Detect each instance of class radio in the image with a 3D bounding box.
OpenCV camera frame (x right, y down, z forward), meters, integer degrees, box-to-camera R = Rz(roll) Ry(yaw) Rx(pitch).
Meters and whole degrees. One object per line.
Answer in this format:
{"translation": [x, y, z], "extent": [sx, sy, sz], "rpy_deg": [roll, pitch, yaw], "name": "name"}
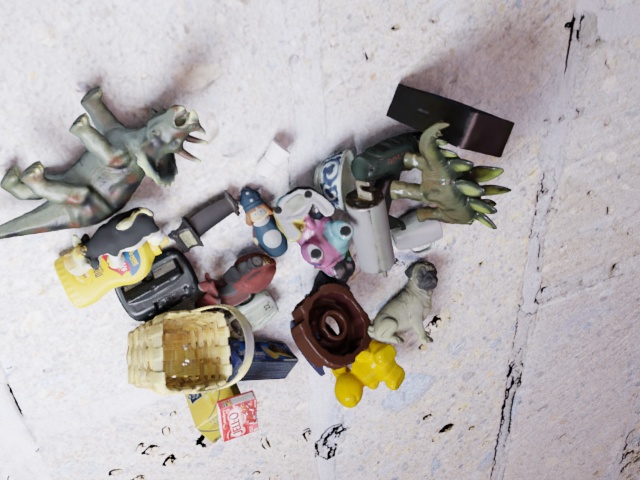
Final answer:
{"translation": [0.246, -0.229, 1.027], "extent": [0.131, 0.230, 0.073], "rpy_deg": [5, 114, -34], "name": "radio"}

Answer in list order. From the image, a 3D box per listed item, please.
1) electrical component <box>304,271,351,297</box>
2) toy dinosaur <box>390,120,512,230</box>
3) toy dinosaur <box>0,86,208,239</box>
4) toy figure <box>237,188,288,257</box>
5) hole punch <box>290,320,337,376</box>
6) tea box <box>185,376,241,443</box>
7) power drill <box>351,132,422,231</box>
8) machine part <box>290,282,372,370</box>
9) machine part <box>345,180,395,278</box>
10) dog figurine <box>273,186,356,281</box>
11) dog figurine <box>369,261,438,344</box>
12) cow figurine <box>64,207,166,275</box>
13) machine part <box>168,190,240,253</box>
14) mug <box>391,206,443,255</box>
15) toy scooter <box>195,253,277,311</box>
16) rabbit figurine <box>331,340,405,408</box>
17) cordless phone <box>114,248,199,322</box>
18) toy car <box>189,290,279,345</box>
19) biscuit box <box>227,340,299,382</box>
{"translation": [0.026, 0.100, 1.203], "extent": [0.075, 0.048, 0.119], "rpy_deg": [18, 106, -33], "name": "electrical component"}
{"translation": [0.241, -0.105, 1.003], "extent": [0.471, 0.199, 0.105], "rpy_deg": [30, 74, -56], "name": "toy dinosaur"}
{"translation": [-0.363, -0.096, 0.868], "extent": [0.405, 0.131, 0.192], "rpy_deg": [-41, 126, 6], "name": "toy dinosaur"}
{"translation": [-0.111, -0.035, 1.058], "extent": [0.064, 0.058, 0.154], "rpy_deg": [-48, 129, -29], "name": "toy figure"}
{"translation": [-0.016, 0.232, 1.207], "extent": [0.092, 0.142, 0.115], "rpy_deg": [-45, 138, 6], "name": "hole punch"}
{"translation": [-0.223, 0.321, 1.122], "extent": [0.098, 0.170, 0.068], "rpy_deg": [-36, 127, -7], "name": "tea box"}
{"translation": [0.158, -0.118, 1.123], "extent": [0.232, 0.086, 0.207], "rpy_deg": [-18, 132, -39], "name": "power drill"}
{"translation": [0.023, 0.180, 1.117], "extent": [0.179, 0.179, 0.056], "rpy_deg": [8, 151, -30], "name": "machine part"}
{"translation": [0.100, -0.017, 1.058], "extent": [0.079, 0.079, 0.242], "rpy_deg": [-27, 129, -12], "name": "machine part"}
{"translation": [-0.002, -0.003, 1.091], "extent": [0.108, 0.191, 0.219], "rpy_deg": [-42, 168, -5], "name": "dog figurine"}
{"translation": [0.199, 0.147, 1.303], "extent": [0.172, 0.121, 0.190], "rpy_deg": [-2, 91, -6], "name": "dog figurine"}
{"translation": [-0.346, 0.003, 0.885], "extent": [0.167, 0.098, 0.068], "rpy_deg": [-30, 84, -14], "name": "cow figurine"}
{"translation": [-0.214, -0.033, 1.008], "extent": [0.139, 0.039, 0.084], "rpy_deg": [-38, 148, -9], "name": "machine part"}
{"translation": [0.215, -0.013, 1.224], "extent": [0.107, 0.081, 0.109], "rpy_deg": [-20, 128, -3], "name": "mug"}
{"translation": [-0.173, 0.080, 1.050], "extent": [0.184, 0.075, 0.135], "rpy_deg": [-32, 161, -3], "name": "toy scooter"}
{"translation": [0.093, 0.319, 1.288], "extent": [0.173, 0.163, 0.121], "rpy_deg": [-44, 131, -27], "name": "rabbit figurine"}
{"translation": [-0.296, 0.118, 1.046], "extent": [0.147, 0.089, 0.184], "rpy_deg": [-30, 136, -10], "name": "cordless phone"}
{"translation": [-0.182, 0.182, 1.137], "extent": [0.202, 0.056, 0.073], "rpy_deg": [-36, 126, -6], "name": "toy car"}
{"translation": [-0.135, 0.260, 1.161], "extent": [0.063, 0.059, 0.202], "rpy_deg": [-54, 146, 12], "name": "biscuit box"}
